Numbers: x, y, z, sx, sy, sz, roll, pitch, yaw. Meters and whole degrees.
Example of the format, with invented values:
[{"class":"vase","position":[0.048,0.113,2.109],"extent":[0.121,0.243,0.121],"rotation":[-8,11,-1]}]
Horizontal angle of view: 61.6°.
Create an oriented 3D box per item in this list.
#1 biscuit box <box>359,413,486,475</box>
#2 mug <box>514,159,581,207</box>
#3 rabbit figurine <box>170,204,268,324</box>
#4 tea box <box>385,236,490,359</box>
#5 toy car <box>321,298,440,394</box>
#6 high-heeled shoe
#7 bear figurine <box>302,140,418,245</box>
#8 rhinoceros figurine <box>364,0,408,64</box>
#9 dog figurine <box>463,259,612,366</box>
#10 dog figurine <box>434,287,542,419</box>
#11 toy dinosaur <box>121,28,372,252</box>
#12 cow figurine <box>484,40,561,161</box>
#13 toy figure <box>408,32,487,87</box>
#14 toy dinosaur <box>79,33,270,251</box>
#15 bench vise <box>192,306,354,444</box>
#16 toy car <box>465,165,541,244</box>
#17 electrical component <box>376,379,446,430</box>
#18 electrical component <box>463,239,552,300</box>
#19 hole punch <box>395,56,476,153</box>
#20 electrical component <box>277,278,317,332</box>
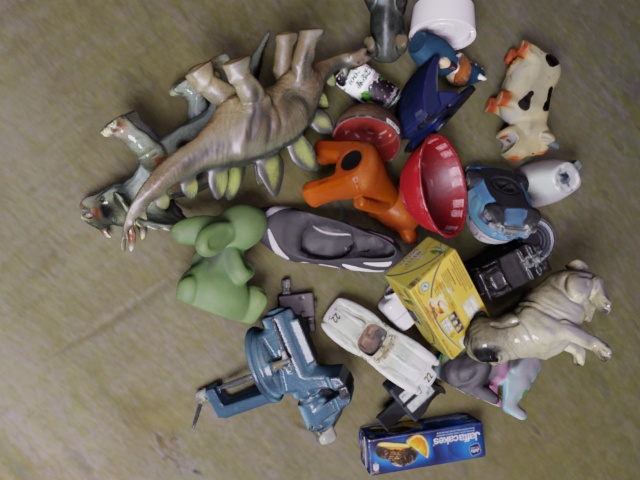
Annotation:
[{"class":"biscuit box","position":[0.171,0.337,0.897],"extent":[0.203,0.059,0.062],"rotation":[-5,91,-10]},{"class":"mug","position":[0.399,-0.102,0.916],"extent":[0.109,0.107,0.080],"rotation":[-26,96,-7]},{"class":"rabbit figurine","position":[-0.147,0.018,0.795],"extent":[0.159,0.121,0.170],"rotation":[30,79,-50]},{"class":"tea box","position":[0.185,0.091,0.830],"extent":[0.098,0.068,0.169],"rotation":[-40,120,-11]},{"class":"toy car","position":[0.096,0.168,0.866],"extent":[0.202,0.056,0.073],"rotation":[33,83,14]},{"class":"high-heeled shoe","position":[-0.002,-0.002,0.826],"extent":[0.249,0.145,0.086],"rotation":[13,87,-11]},{"class":"bear figurine","position":[0.081,-0.074,0.863],"extent":[0.195,0.132,0.120],"rotation":[40,54,-47]},{"class":"rhinoceros figurine","position":[0.112,-0.386,0.870],"extent":[0.073,0.112,0.190],"rotation":[1,104,18]},{"class":"dog figurine","position":[0.316,0.106,0.810],"extent":[0.191,0.121,0.172],"rotation":[7,62,1]},{"class":"dog figurine","position":[0.312,0.169,0.903],"extent":[0.191,0.108,0.219],"rotation":[27,81,-6]},{"class":"toy dinosaur","position":[-0.095,-0.159,0.752],"extent":[0.471,0.105,0.198],"rotation":[-33,119,-25]},{"class":"cow figurine","position":[0.358,-0.227,0.924],"extent":[0.127,0.085,0.195],"rotation":[20,85,-3]},{"class":"toy figure","position":[0.215,-0.296,0.901],"extent":[0.154,0.058,0.064],"rotation":[18,62,-33]},{"class":"toy dinosaur","position":[-0.184,-0.145,0.817],"extent":[0.405,0.131,0.192],"rotation":[-37,113,-16]},{"class":"bench vise","position":[-0.075,0.226,0.833],"extent":[0.241,0.129,0.223],"rotation":[-22,104,11]},{"class":"toy car","position":[0.292,-0.047,0.895],"extent":[0.109,0.102,0.162],"rotation":[3,44,-10]},{"class":"electrical component","position":[0.143,0.263,0.899],"extent":[0.119,0.048,0.075],"rotation":[-44,96,-7]},{"class":"electrical component","position":[0.289,0.046,0.881],"extent":[0.115,0.134,0.058],"rotation":[-24,93,-7]},{"class":"hole punch","position":[0.170,-0.217,0.868],"extent":[0.092,0.142,0.116],"rotation":[41,69,-9]},{"class":"electrical component","position":[-0.036,0.107,0.882],"extent":[0.063,0.021,0.094],"rotation":[-7,90,-10]}]
